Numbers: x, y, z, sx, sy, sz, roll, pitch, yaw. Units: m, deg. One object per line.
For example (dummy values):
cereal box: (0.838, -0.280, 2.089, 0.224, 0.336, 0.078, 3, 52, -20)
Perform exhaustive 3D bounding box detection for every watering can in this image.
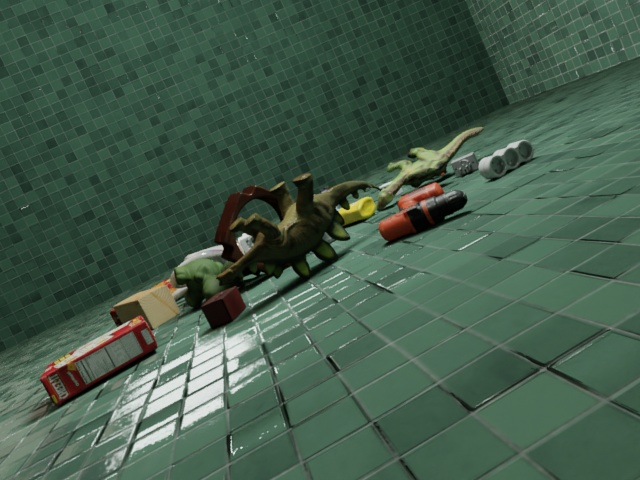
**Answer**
watering can: (-0.345, 0.098, 1.548, 0.226, 0.105, 0.341, -18, -16, -29)

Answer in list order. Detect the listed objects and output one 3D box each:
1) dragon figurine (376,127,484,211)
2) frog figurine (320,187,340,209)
dragon figurine: (0.330, -0.218, 1.527, 0.408, 0.121, 0.246, -34, 12, 10)
frog figurine: (0.006, -0.095, 1.891, 0.136, 0.120, 0.163, -12, 48, 30)
